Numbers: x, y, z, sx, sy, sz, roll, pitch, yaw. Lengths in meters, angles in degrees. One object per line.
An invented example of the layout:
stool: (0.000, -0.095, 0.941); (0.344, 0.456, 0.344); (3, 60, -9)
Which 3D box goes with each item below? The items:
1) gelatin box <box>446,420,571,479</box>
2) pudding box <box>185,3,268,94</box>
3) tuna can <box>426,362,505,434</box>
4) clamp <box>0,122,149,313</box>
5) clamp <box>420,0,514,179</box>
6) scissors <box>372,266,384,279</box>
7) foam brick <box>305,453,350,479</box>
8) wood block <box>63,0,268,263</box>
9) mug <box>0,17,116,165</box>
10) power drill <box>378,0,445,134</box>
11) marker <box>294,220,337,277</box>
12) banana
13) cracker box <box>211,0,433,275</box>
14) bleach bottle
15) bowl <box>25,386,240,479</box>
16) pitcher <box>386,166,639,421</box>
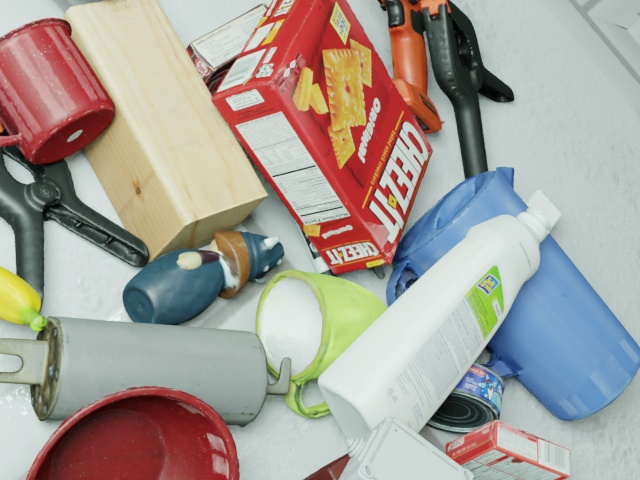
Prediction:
gelatin box: (0.169, 0.198, 0.966); (0.089, 0.073, 0.030); (24, 53, -20)
pudding box: (-0.092, -0.162, 0.982); (0.039, 0.090, 0.113); (47, 48, 0)
tuna can: (0.121, 0.141, 0.957); (0.086, 0.086, 0.033); (28, 54, -18)
clamp: (-0.227, -0.022, 0.846); (0.171, 0.039, 0.120); (47, 39, 5)
clamp: (0.159, -0.176, 1.139); (0.210, 0.036, 0.164); (64, 35, -32)
scissors: (0.010, -0.060, 1.043); (0.096, 0.016, 0.202); (9, 61, -28)
foam brick: (0.018, 0.204, 0.859); (0.051, 0.078, 0.053); (-23, 79, -38)
wood block: (-0.145, -0.095, 0.909); (0.090, 0.091, 0.206); (-22, 78, -39)
mug: (-0.222, -0.109, 0.830); (0.117, 0.093, 0.081); (-29, 81, -40)
power drill: (0.079, -0.211, 1.088); (0.184, 0.057, 0.187); (28, 59, -60)
marker: (-0.007, 0.001, 0.995); (0.020, 0.020, 0.121); (-11, 72, -37)
banana: (-0.281, 0.016, 0.772); (0.198, 0.070, 0.037); (23, 78, -2)
cracker box: (0.013, -0.102, 0.957); (0.213, 0.072, 0.164); (55, 41, -31)
bleach bottle: (0.111, 0.069, 0.905); (0.250, 0.068, 0.102); (-43, 133, -20)
bowl: (-0.140, 0.172, 0.757); (0.161, 0.055, 0.162); (-9, 108, -29)
pitcher: (0.187, 0.063, 1.028); (0.243, 0.149, 0.144); (47, 27, -7)
